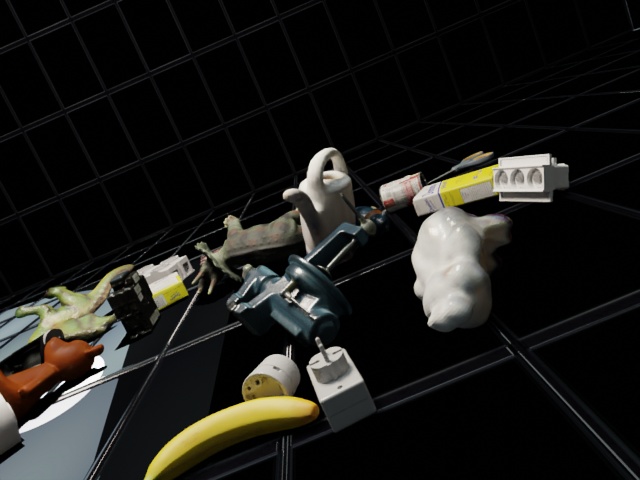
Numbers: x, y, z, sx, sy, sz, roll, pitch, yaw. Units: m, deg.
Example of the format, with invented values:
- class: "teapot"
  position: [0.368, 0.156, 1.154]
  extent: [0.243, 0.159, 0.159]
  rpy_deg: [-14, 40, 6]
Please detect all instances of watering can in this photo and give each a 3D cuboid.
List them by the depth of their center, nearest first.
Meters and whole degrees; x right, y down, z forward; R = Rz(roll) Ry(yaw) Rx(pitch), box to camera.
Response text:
- class: "watering can"
  position: [0.003, -0.049, 0.969]
  extent: [0.104, 0.221, 0.353]
  rpy_deg: [0, 20, 17]

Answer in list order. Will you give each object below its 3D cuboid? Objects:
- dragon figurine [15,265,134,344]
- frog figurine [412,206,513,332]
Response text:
- class: "dragon figurine"
  position: [-0.604, 0.195, 1.313]
  extent: [0.244, 0.119, 0.417]
  rpy_deg: [19, 43, 38]
- class: "frog figurine"
  position: [0.150, 0.041, 0.604]
  extent: [0.162, 0.123, 0.134]
  rpy_deg: [-43, -12, -35]
